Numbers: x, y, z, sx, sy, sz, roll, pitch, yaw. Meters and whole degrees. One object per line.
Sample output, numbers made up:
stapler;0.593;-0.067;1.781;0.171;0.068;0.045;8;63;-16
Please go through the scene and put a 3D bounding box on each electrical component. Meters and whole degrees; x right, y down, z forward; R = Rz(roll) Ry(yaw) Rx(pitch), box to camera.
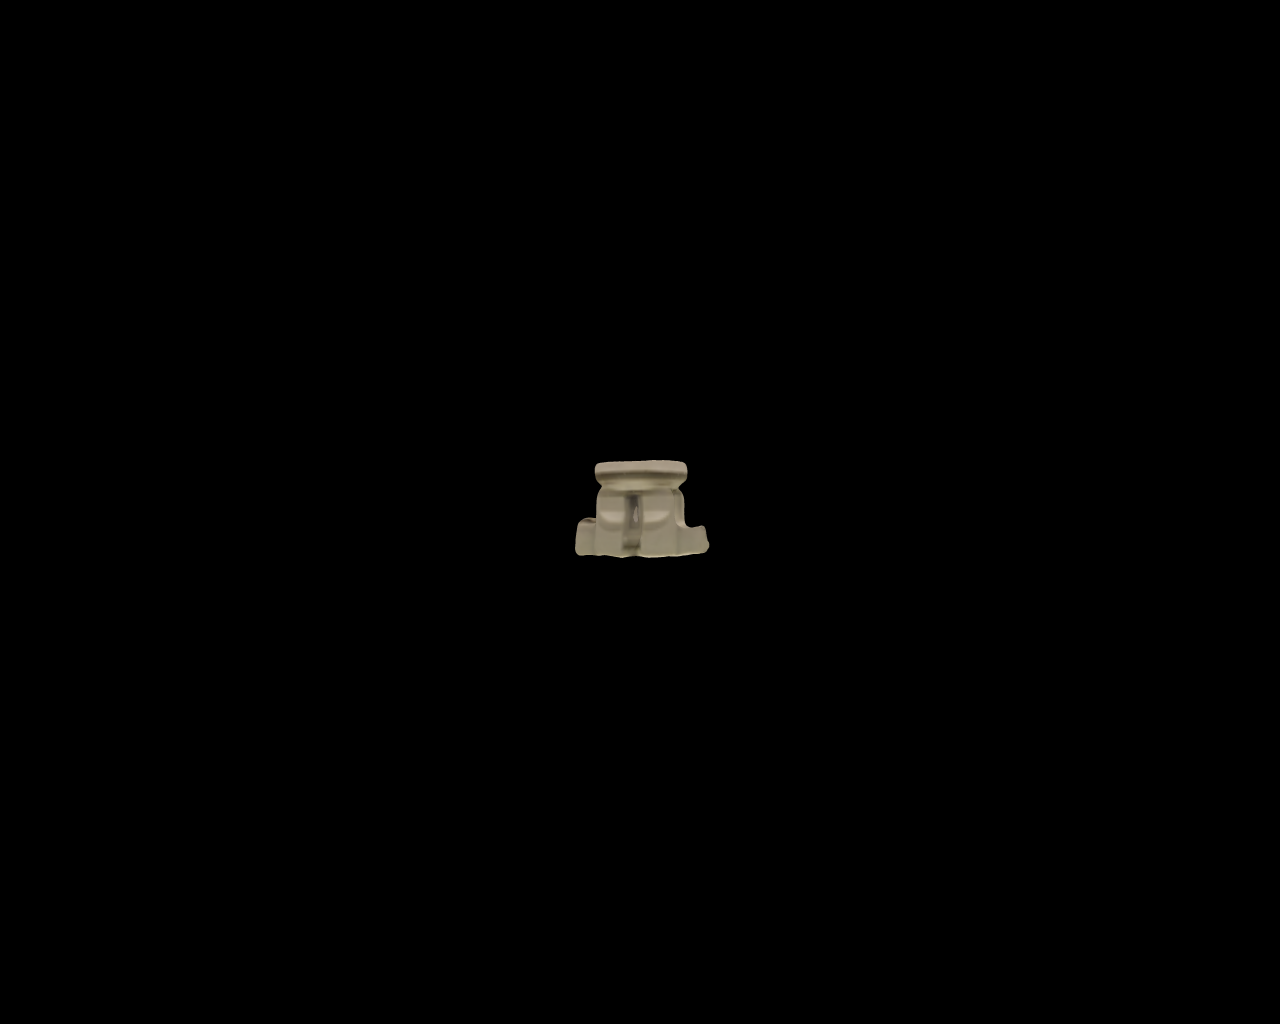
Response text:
electrical component;0.001;-0.003;0.650;0.078;0.057;0.058;0;0;13
